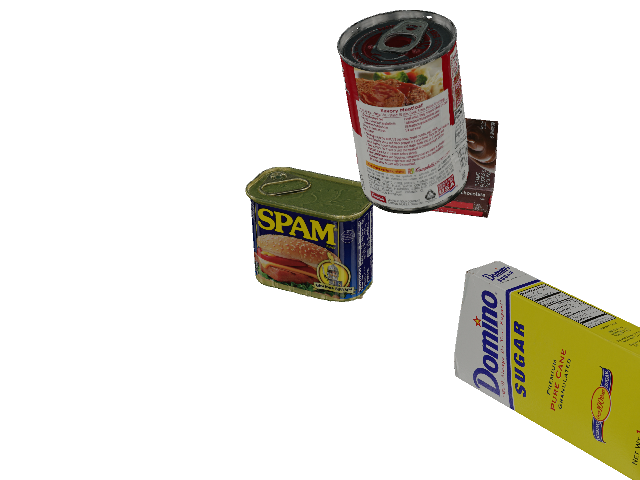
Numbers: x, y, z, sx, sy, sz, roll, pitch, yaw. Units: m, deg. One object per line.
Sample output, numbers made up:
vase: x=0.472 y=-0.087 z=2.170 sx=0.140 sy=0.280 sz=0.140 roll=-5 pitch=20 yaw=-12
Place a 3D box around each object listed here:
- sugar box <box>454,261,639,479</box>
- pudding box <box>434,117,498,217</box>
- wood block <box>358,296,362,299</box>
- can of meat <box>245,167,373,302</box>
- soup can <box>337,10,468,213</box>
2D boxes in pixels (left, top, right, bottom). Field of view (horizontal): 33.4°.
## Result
sugar box: x=0.174 y=0.089 z=0.763 sx=0.048 sy=0.093 sz=0.176 roll=-16 pitch=29 yaw=-40
pudding box: x=0.118 y=-0.073 z=1.000 sx=0.090 sy=0.039 sz=0.113 roll=8 pitch=39 yaw=6
wood block: x=0.026 y=0.004 z=1.651 sx=0.091 sy=0.090 sz=0.206 roll=3 pitch=24 yaw=2
can of meat: x=-0.007 y=-0.004 z=0.854 sx=0.102 sy=0.084 sz=0.057 roll=13 pitch=34 yaw=23
soup can: x=0.051 y=-0.075 z=0.633 sx=0.068 sy=0.102 sz=0.068 roll=-7 pitch=37 yaw=5
